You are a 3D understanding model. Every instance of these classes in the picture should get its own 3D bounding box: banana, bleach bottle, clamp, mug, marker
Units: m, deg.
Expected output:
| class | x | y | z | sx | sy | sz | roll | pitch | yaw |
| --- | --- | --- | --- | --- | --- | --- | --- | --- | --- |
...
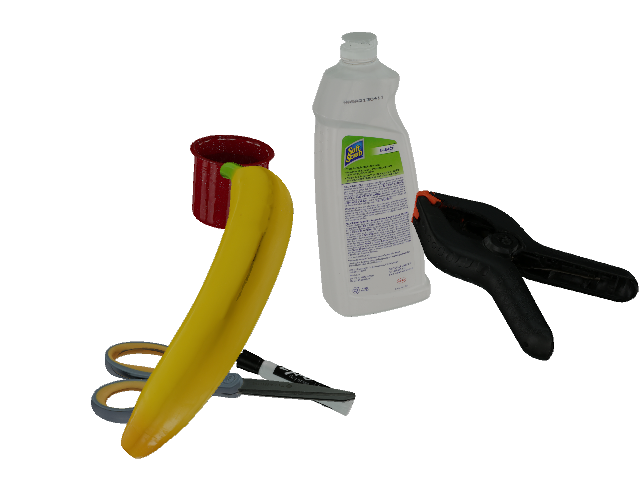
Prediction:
| class | x | y | z | sx | sy | sz | roll | pitch | yaw |
| --- | --- | --- | --- | --- | --- | --- | --- | --- | --- |
| banana | -0.054 | 0.028 | 0.592 | 0.037 | 0.197 | 0.070 | 33 | -36 | -22 |
| bleach bottle | 0.045 | -0.059 | 0.941 | 0.102 | 0.251 | 0.068 | -12 | 29 | -18 |
| clamp | 0.141 | 0.013 | 0.772 | 0.120 | 0.039 | 0.172 | -13 | 44 | -36 |
| mug | -0.099 | -0.069 | 1.201 | 0.093 | 0.081 | 0.117 | 9 | 26 | 6 |
| marker | -0.027 | 0.133 | 1.009 | 0.121 | 0.020 | 0.020 | 23 | 4 | 11 |

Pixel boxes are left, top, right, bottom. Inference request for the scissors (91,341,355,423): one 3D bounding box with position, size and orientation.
| class | x | y | z | sx | sy | sz | roll | pitch | yaw |
| --- | --- | --- | --- | --- | --- | --- | --- | --- | --- |
| scissors | -0.084 | 0.118 | 0.801 | 0.202 | 0.016 | 0.096 | 13 | 34 | 23 |
